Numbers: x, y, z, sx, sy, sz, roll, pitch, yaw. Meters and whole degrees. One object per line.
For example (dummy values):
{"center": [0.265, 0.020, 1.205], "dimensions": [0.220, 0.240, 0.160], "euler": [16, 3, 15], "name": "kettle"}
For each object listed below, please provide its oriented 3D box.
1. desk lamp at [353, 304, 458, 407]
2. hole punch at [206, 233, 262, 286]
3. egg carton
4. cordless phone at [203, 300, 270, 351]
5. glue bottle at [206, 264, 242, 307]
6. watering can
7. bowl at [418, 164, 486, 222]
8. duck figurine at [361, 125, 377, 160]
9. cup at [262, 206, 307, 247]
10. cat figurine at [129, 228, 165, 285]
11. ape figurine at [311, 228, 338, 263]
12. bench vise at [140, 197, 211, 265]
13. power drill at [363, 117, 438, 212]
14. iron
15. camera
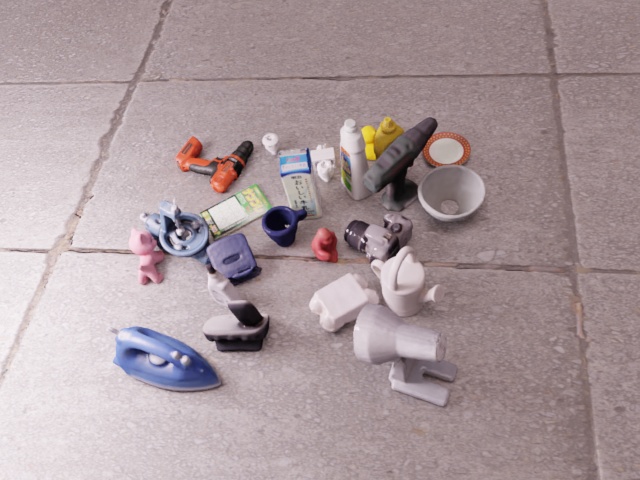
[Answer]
{"center": [0.178, 0.229, 1.168], "dimensions": [0.202, 0.214, 0.118], "euler": [15, 61, 18], "name": "desk lamp"}
{"center": [-0.212, 0.050, 1.417], "dimensions": [0.109, 0.091, 0.101], "euler": [-24, 57, -7], "name": "hole punch"}
{"center": [0.055, 0.144, 1.328], "dimensions": [0.150, 0.069, 0.107], "euler": [-30, 58, -11], "name": "egg carton"}
{"center": [-0.197, 0.174, 1.278], "dimensions": [0.147, 0.185, 0.094], "euler": [-6, 56, 5], "name": "cordless phone"}
{"center": [-0.233, 0.104, 1.336], "dimensions": [0.078, 0.173, 0.037], "euler": [21, 63, 21], "name": "glue bottle"}
{"center": [0.192, 0.086, 1.270], "dimensions": [0.172, 0.194, 0.101], "euler": [8, 59, 14], "name": "watering can"}
{"center": [0.330, -0.106, 1.445], "dimensions": [0.167, 0.075, 0.167], "euler": [-4, 57, 6], "name": "bowl"}
{"center": [0.142, -0.275, 1.577], "dimensions": [0.104, 0.086, 0.078], "euler": [28, 66, 24], "name": "duck figurine"}
{"center": [-0.082, -0.031, 1.448], "dimensions": [0.118, 0.095, 0.091], "euler": [-23, 57, -6], "name": "cup"}
{"center": [-0.445, 0.033, 1.448], "dimensions": [0.067, 0.118, 0.127], "euler": [-11, 56, 2], "name": "cat figurine"}
{"center": [0.013, 0.005, 1.412], "dimensions": [0.076, 0.092, 0.078], "euler": [26, 65, 23], "name": "ape figurine"}
{"center": [-0.374, -0.028, 1.416], "dimensions": [0.207, 0.220, 0.121], "euler": [6, 58, 13], "name": "bench vise"}
{"center": [0.205, -0.176, 1.430], "dimensions": [0.230, 0.209, 0.075], "euler": [-40, 60, -17], "name": "power drill"}
{"center": [-0.348, 0.257, 1.274], "dimensions": [0.257, 0.142, 0.119], "euler": [14, 61, 17], "name": "iron"}
{"center": [0.137, -0.013, 1.399], "dimensions": [0.136, 0.101, 0.143], "euler": [28, 66, 24], "name": "camera"}
